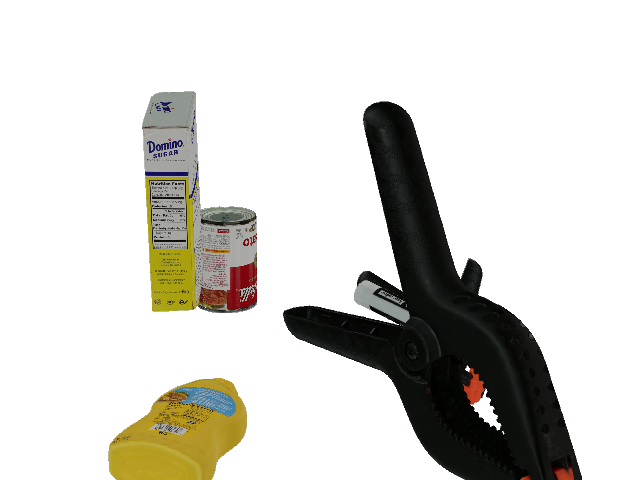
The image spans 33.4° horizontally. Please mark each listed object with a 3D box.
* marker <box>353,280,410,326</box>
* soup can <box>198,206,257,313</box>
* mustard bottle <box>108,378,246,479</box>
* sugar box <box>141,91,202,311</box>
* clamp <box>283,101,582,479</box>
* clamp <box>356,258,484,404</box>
[{"bbox_3d":[0.074,0.058,0.747,0.121,0.020,0.020,26,16,37],"label":"marker"},{"bbox_3d":[-0.103,0.020,1.161,0.068,0.102,0.068,1,17,0],"label":"soup can"},{"bbox_3d":[-0.126,0.183,1.054,0.096,0.058,0.191,7,18,15],"label":"mustard bottle"},{"bbox_3d":[-0.130,-0.035,0.945,0.048,0.176,0.093,-2,26,-2],"label":"sugar box"},{"bbox_3d":[0.058,0.042,0.536,0.036,0.165,0.210,-12,42,-34],"label":"clamp"},{"bbox_3d":[0.118,0.073,0.950,0.120,0.039,0.172,-17,44,-15],"label":"clamp"}]
